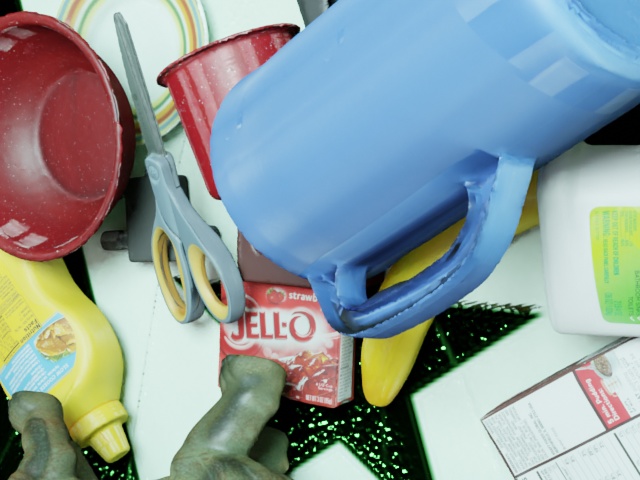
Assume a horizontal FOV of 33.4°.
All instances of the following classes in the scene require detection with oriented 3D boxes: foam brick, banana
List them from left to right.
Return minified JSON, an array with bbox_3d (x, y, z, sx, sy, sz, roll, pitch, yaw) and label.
[{"bbox_3d":[-0.004,0.001,0.648,0.078,0.051,0.053,4,96,28],"label":"foam brick"},{"bbox_3d":[0.080,0.017,0.611,0.198,0.037,0.070,-42,74,24],"label":"banana"}]

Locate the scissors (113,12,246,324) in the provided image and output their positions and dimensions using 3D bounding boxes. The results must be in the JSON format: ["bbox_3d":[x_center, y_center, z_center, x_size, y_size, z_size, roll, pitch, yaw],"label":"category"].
[{"bbox_3d":[-0.084,-0.031,0.645,0.096,0.016,0.202,26,130,42],"label":"scissors"}]

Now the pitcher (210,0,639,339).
[{"bbox_3d":[0.057,-0.063,0.500,0.149,0.144,0.243,49,145,-6],"label":"pitcher"}]

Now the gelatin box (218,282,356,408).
[{"bbox_3d":[-0.022,0.062,0.674,0.089,0.030,0.073,6,97,28],"label":"gelatin box"}]

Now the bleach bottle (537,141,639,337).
[{"bbox_3d":[0.234,-0.002,0.499,0.251,0.068,0.102,0,117,22],"label":"bleach bottle"}]

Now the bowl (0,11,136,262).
[{"bbox_3d":[-0.176,-0.068,0.710,0.162,0.055,0.162,4,99,31],"label":"bowl"}]

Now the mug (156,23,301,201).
[{"bbox_3d":[-0.047,-0.072,0.653,0.117,0.093,0.081,-23,87,58],"label":"mug"}]

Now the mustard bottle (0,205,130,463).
[{"bbox_3d":[-0.191,0.073,0.751,0.096,0.058,0.192,-43,74,24],"label":"mustard bottle"}]

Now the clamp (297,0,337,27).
[{"bbox_3d":[0.040,-0.194,0.617,0.165,0.036,0.210,10,100,28],"label":"clamp"}]

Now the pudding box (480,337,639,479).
[{"bbox_3d":[0.157,0.108,0.576,0.114,0.039,0.090,-35,78,28],"label":"pudding box"}]
